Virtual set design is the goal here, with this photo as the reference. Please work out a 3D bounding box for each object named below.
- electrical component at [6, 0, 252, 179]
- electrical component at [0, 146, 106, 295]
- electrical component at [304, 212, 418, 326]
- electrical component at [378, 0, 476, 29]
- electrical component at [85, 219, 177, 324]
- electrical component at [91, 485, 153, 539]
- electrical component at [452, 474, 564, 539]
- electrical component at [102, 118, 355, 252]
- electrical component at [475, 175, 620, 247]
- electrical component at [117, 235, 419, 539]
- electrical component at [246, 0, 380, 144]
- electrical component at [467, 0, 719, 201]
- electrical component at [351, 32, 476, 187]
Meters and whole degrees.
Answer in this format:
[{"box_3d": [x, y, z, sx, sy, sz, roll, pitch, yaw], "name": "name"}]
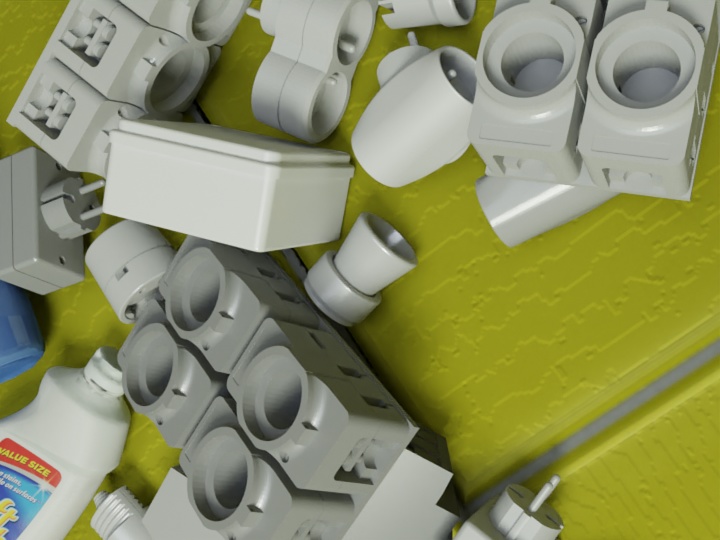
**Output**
[{"box_3d": [-0.134, -0.133, 0.660, 0.062, 0.089, 0.150, 38, 106, 17], "name": "electrical component"}, {"box_3d": [-0.195, -0.037, 0.700, 0.076, 0.047, 0.083, -18, 66, 22], "name": "electrical component"}, {"box_3d": [0.000, 0.000, 0.635, 0.055, 0.045, 0.045, -47, 75, 18], "name": "electrical component"}, {"box_3d": [0.038, -0.158, 0.616, 0.046, 0.040, 0.040, -1, 92, 29], "name": "electrical component"}, {"box_3d": [-0.143, -0.001, 0.690, 0.055, 0.055, 0.047, -44, 72, 18], "name": "electrical component"}, {"box_3d": [-0.145, 0.176, 0.704, 0.081, 0.043, 0.043, 44, 107, 15], "name": "electrical component"}, {"box_3d": [0.086, 0.145, 0.594, 0.047, 0.066, 0.076, 37, 105, 17], "name": "electrical component"}, {"box_3d": [-0.075, -0.050, 0.630, 0.109, 0.109, 0.056, 14, 100, 21], "name": "electrical component"}, {"box_3d": [0.100, -0.064, 0.592, 0.077, 0.043, 0.079, -28, 82, 21], "name": "electrical component"}, {"box_3d": [-0.065, 0.068, 0.615, 0.105, 0.060, 0.186, -57, 47, 15], "name": "electrical component"}, {"box_3d": [-0.034, -0.152, 0.638, 0.074, 0.052, 0.138, 25, 101, 20], "name": "electrical component"}, {"box_3d": [0.127, -0.138, 0.540, 0.105, 0.060, 0.186, 10, 80, 22], "name": "electrical component"}, {"box_3d": [0.032, -0.100, 0.615, 0.077, 0.044, 0.079, -39, 51, 38], "name": "electrical component"}]
